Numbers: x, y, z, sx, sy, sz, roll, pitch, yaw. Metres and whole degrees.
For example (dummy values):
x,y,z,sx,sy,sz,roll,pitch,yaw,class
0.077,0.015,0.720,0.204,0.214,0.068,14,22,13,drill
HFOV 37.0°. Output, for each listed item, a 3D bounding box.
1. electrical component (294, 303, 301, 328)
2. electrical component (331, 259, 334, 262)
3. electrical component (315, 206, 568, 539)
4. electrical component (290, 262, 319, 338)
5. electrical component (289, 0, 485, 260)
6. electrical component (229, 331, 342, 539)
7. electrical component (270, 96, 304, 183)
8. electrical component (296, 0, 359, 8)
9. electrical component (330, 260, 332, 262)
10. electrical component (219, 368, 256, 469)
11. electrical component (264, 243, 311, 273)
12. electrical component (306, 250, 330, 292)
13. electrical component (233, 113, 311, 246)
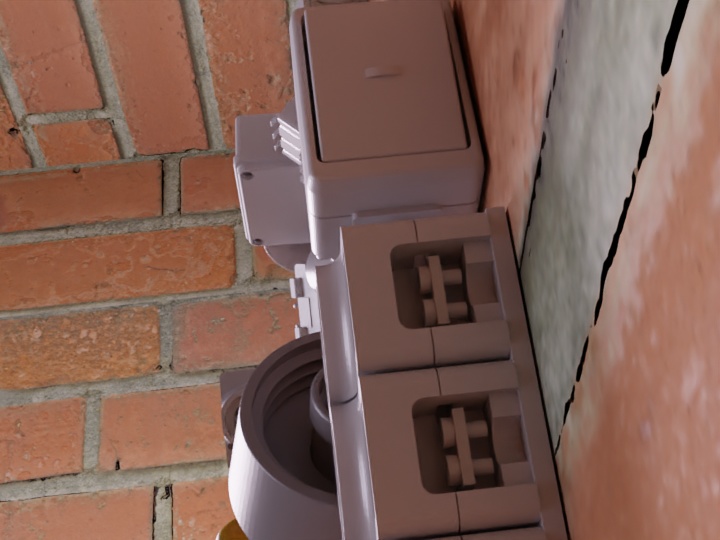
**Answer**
x,y,z,sx,sy,sz,roll,pitch,yaw,class
-0.022,0.038,0.989,0.047,0.077,0.065,121,143,-84,electrical component
0.004,-0.066,0.516,0.108,0.056,0.108,-115,19,-78,electrical component
0.024,0.068,0.351,0.089,0.062,0.150,91,172,-66,electrical component
-0.014,0.050,0.872,0.079,0.063,0.121,3,101,46,electrical component
0.009,-0.049,0.395,0.061,0.062,0.096,90,174,-60,electrical component
-0.002,0.072,0.459,0.108,0.108,0.060,-99,11,-47,electrical component
-0.020,-0.091,0.730,0.078,0.063,0.121,-56,-1,-6,electrical component
-0.019,-0.165,0.790,0.080,0.051,0.080,174,90,-87,electrical component
0.003,-0.041,0.624,0.080,0.051,0.080,174,90,-87,electrical component
-0.050,0.131,0.995,0.061,0.150,0.089,108,156,-84,electrical component
-0.039,-0.044,0.990,0.099,0.099,0.064,91,179,-64,electrical component
0.000,0.000,0.738,0.081,0.043,0.043,3,100,61,electrical component
-0.042,-0.073,0.859,0.108,0.109,0.056,89,177,-58,electrical component
